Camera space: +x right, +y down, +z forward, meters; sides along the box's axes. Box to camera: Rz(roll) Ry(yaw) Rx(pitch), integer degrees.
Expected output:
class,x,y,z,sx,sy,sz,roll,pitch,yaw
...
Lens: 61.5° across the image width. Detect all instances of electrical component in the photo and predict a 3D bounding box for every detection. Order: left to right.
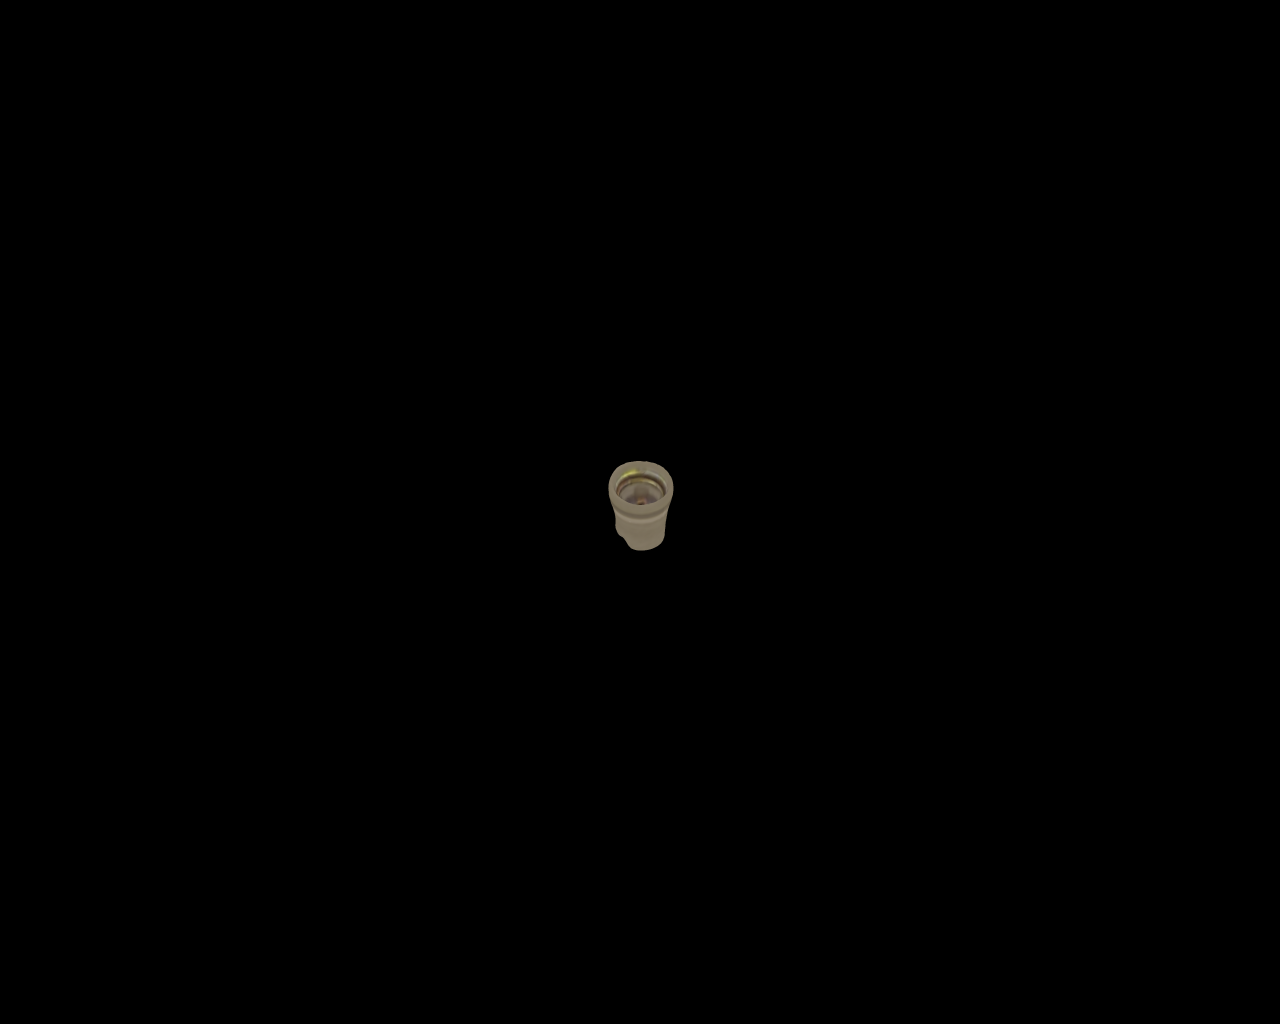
class,x,y,z,sx,sy,sz,roll,pitch,yaw
electrical component,0.001,-0.003,0.650,0.040,0.040,0.046,0,-43,0
